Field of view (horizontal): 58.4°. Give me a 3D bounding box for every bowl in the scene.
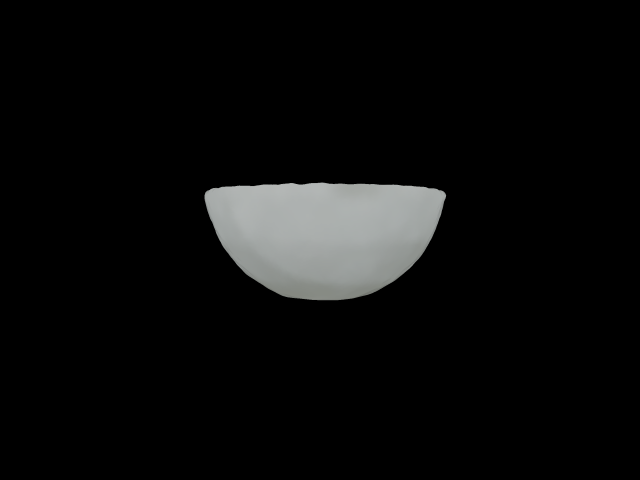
[{"bbox_3d":[0.004,0.001,0.400,0.167,0.075,0.167,0,2,0],"label":"bowl"}]
